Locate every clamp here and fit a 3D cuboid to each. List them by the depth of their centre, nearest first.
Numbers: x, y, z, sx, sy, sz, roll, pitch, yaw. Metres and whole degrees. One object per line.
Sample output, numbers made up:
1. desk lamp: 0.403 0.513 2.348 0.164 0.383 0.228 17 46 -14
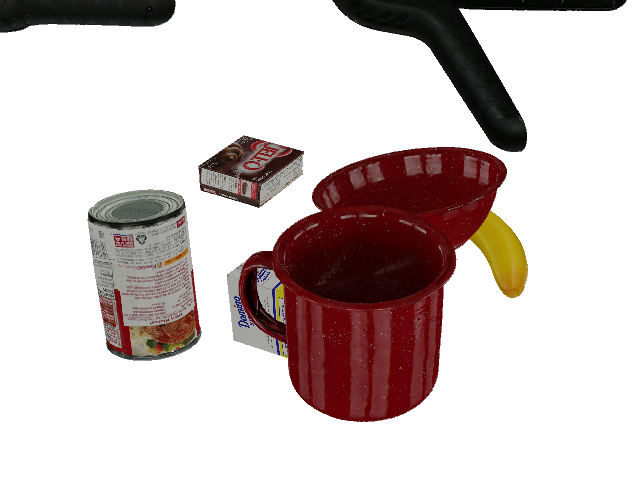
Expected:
1. clamp: -0.174 -0.142 0.607 0.171 0.039 0.120 -5 23 -12
2. clamp: 0.073 -0.146 0.668 0.210 0.164 0.036 25 -34 10

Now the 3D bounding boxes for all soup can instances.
1. soup can: -0.122 0.023 0.743 0.068 0.102 0.068 -3 22 1

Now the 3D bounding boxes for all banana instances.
1. banana: 0.158 -0.003 1.081 0.069 0.037 0.198 -34 39 -14

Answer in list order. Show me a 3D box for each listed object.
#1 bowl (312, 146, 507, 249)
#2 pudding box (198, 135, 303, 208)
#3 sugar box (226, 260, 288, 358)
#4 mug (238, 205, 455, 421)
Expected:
1. bowl: 0.077 -0.026 0.889 0.162 0.055 0.162 -9 22 4
2. pudding box: -0.086 -0.088 1.335 0.090 0.039 0.113 16 35 23
3. sugar box: -0.017 0.088 1.168 0.176 0.093 0.048 18 37 30
4. mug: 0.011 0.038 0.562 0.117 0.081 0.093 10 35 16
